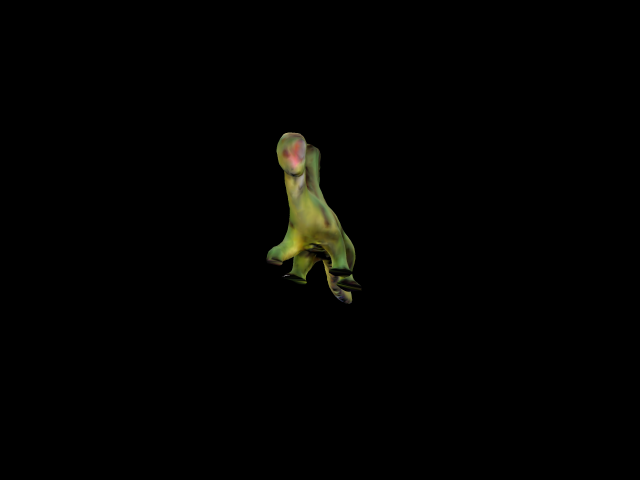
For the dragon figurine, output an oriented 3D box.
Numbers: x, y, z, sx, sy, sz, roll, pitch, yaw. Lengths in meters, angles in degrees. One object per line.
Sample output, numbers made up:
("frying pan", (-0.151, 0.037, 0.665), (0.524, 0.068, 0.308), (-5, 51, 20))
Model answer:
("dragon figurine", (0.003, -0.043, 0.850), (0.122, 0.246, 0.404), (-4, -19, 11))
